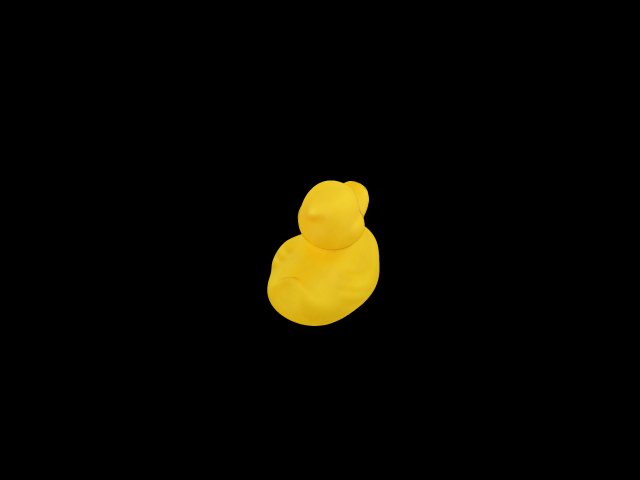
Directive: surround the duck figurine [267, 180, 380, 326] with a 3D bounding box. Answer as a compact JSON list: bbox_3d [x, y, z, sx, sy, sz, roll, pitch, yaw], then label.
[{"bbox_3d":[0.004,0.001,0.400,0.077,0.086,0.105,24,50,22],"label":"duck figurine"}]
